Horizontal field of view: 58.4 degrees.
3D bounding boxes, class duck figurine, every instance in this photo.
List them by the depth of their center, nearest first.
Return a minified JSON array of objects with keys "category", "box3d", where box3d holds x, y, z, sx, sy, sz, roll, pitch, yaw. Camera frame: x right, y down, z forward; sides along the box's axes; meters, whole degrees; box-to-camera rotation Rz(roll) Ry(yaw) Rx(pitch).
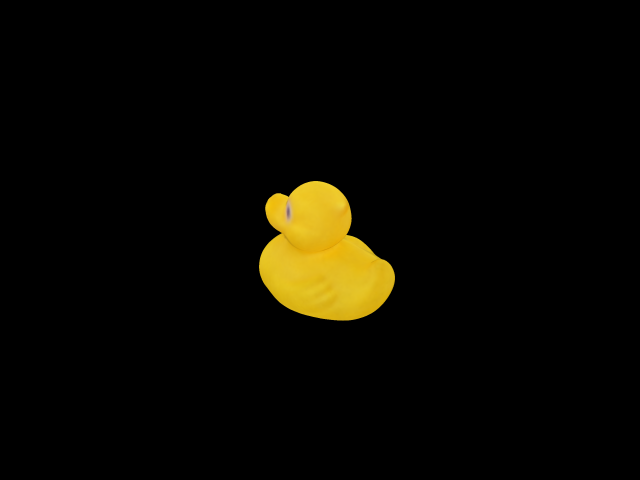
[{"category":"duck figurine","box3d":[0.004,0.001,0.400,0.104,0.086,0.078,22,45,24]}]
